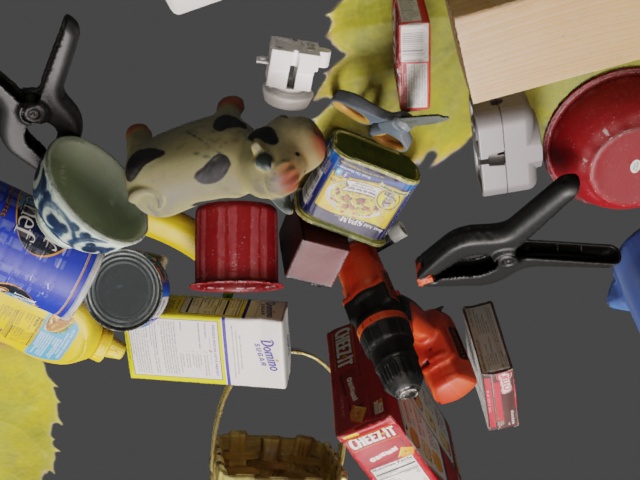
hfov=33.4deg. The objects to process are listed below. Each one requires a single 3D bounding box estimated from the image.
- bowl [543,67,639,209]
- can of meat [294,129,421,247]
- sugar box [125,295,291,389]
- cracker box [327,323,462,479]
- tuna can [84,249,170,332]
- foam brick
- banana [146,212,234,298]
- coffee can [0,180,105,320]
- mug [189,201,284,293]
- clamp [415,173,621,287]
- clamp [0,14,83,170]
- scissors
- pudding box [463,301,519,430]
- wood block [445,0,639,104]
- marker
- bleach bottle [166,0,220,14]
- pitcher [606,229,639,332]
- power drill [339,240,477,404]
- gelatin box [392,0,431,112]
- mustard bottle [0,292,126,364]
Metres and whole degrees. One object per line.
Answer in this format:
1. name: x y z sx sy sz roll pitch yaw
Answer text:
1. bowl: 0.303 -0.085 1.042 0.162 0.055 0.162 -1 127 -1
2. can of meat: 0.038 -0.052 1.056 0.102 0.057 0.084 20 122 -17
3. sugar box: -0.121 0.109 1.158 0.176 0.048 0.093 2 121 6
4. cracker box: 0.086 0.213 1.193 0.072 0.164 0.213 -25 124 14
5. tuna can: -0.201 0.052 1.112 0.086 0.033 0.086 0 89 9
6. foam brick: -0.007 0.001 1.081 0.051 0.078 0.053 13 125 -18
7. banana: -0.147 0.002 1.102 0.197 0.037 0.070 37 118 -26
8. coffee can: -0.295 0.006 1.058 0.140 0.103 0.103 26 122 -20
9. mug: -0.076 0.009 1.063 0.093 0.081 0.117 -6 170 31
10. clamp: 0.202 0.011 1.110 0.210 0.036 0.164 -22 140 28
11. clamp: -0.278 -0.130 0.993 0.120 0.039 0.171 0 128 -4
12. scissors: 0.056 -0.115 0.950 0.096 0.202 0.016 33 84 -1
13. pudding box: 0.187 0.137 1.170 0.039 0.113 0.090 -11 128 1
14. wood block: 0.218 -0.202 0.927 0.206 0.090 0.091 -15 127 8
15. marker: 0.038 0.017 1.131 0.121 0.020 0.020 -31 122 20
16. bleach bottle: -0.023 -0.275 0.881 0.251 0.068 0.102 -19 126 9
17. pitcher: 0.397 0.092 1.062 0.145 0.243 0.149 4 133 -10
18. power drill: 0.094 0.104 1.097 0.057 0.184 0.187 -30 142 16
19. gelatin box: 0.081 -0.171 0.956 0.030 0.073 0.089 -4 128 1
20. mustard bottle: -0.298 0.085 1.146 0.191 0.058 0.096 26 123 -20
